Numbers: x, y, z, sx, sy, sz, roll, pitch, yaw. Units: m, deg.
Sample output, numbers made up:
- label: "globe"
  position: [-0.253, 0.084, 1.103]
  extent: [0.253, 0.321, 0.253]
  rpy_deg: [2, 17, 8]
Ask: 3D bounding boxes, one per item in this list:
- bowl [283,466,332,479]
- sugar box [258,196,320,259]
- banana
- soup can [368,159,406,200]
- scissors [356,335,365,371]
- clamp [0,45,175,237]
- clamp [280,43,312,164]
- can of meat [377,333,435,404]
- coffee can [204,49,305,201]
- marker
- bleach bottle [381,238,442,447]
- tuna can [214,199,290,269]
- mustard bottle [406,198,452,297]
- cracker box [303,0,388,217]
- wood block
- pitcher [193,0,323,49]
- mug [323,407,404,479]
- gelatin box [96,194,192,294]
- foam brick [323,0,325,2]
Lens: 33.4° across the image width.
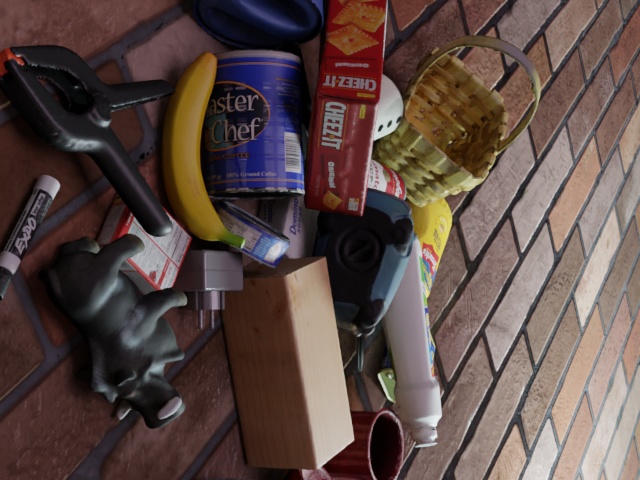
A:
- label: "bowl"
  position: [-0.005, 0.315, 1.161]
  extent: [0.162, 0.055, 0.162]
  rpy_deg: [60, 8, -14]
- label: "sugar box"
  position: [-0.008, 0.001, 1.238]
  extent: [0.176, 0.048, 0.093]
  rpy_deg: [35, 59, -49]
- label: "banana"
  position: [-0.121, -0.083, 1.039]
  extent: [0.037, 0.069, 0.198]
  rpy_deg: [132, -51, -82]
- label: "soup can"
  position: [0.054, -0.068, 1.328]
  extent: [0.102, 0.069, 0.068]
  rpy_deg: [20, 70, -56]
- label: "scissors"
  position: [0.047, 0.055, 1.353]
  extent: [0.096, 0.016, 0.201]
  rpy_deg: [43, 51, -47]
- label: "clamp"
  position: [-0.196, -0.115, 0.928]
  extent: [0.209, 0.036, 0.164]
  rpy_deg: [38, 41, -42]
- label: "clamp"
  position: [-0.021, -0.142, 1.239]
  extent: [0.171, 0.039, 0.120]
  rpy_deg: [56, 46, -47]
- label: "can of meat"
  position: [0.117, 0.160, 1.408]
  extent: [0.102, 0.057, 0.084]
  rpy_deg: [66, 32, -54]
- label: "coffee can"
  position: [-0.068, -0.114, 1.091]
  extent: [0.102, 0.103, 0.140]
  rpy_deg: [2, 85, -59]
- label: "marker"
  position: [-0.243, -0.001, 0.865]
  extent: [0.020, 0.020, 0.121]
  rpy_deg: [53, 44, -43]
- label: "bleach bottle"
  position: [0.108, 0.125, 1.295]
  extent: [0.102, 0.068, 0.251]
  rpy_deg: [66, 15, -72]
- label: "tuna can"
  position: [-0.073, -0.006, 1.083]
  extent: [0.034, 0.086, 0.086]
  rpy_deg: [-59, 146, 3]
- label: "mustard bottle"
  position: [0.129, 0.025, 1.454]
  extent: [0.096, 0.058, 0.191]
  rpy_deg: [64, 37, -43]
- label: "cracker box"
  position: [0.028, -0.159, 1.145]
  extent: [0.164, 0.072, 0.213]
  rpy_deg: [96, 1, -47]
- label: "wood block"
  position: [-0.036, 0.129, 1.134]
  extent: [0.090, 0.090, 0.206]
  rpy_deg: [-23, 106, -58]
- label: "pitcher"
  position: [-0.057, -0.336, 1.111]
  extent: [0.144, 0.149, 0.243]
  rpy_deg: [12, 69, -19]
- label: "mug"
  position: [0.042, 0.255, 1.259]
  extent: [0.093, 0.082, 0.117]
  rpy_deg: [26, 65, -56]
- label: "gelatin box"
  position: [-0.163, 0.004, 0.989]
  extent: [0.089, 0.030, 0.073]
  rpy_deg: [52, 44, -42]
- label: "foam brick"
  position: [-0.006, -0.282, 1.238]
  extent: [0.051, 0.078, 0.053]
  rpy_deg: [-33, 115, -54]
